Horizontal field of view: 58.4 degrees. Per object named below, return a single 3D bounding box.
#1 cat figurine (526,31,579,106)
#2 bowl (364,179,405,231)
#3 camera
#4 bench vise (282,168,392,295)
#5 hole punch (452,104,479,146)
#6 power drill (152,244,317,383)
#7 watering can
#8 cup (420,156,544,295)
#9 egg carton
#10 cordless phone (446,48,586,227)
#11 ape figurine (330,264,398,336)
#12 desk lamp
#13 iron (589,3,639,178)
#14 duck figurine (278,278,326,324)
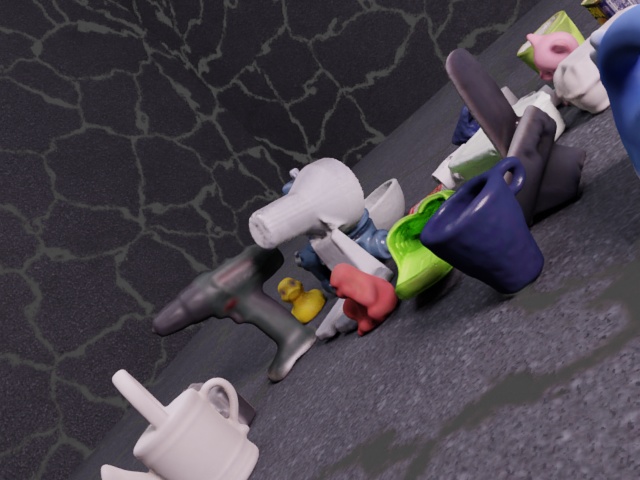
[{"bbox_3d":[0.349,-0.264,0.829,0.067,0.118,0.128,-40,8,37],"label":"cat figurine"},{"bbox_3d":[0.108,-0.037,1.103,0.167,0.075,0.167,-44,7,7],"label":"bowl"},{"bbox_3d":[-0.185,0.283,0.821,0.143,0.101,0.137,-42,7,26],"label":"camera"},{"bbox_3d":[-0.005,-0.009,0.993,0.207,0.220,0.122,-41,8,33],"label":"bench vise"},{"bbox_3d":[0.290,-0.224,1.064,0.109,0.091,0.101,-48,8,-27],"label":"hole punch"},{"bbox_3d":[-0.117,0.123,0.914,0.230,0.208,0.075,-48,7,-22],"label":"power drill"},{"bbox_3d":[-0.180,0.234,0.685,0.100,0.194,0.173,-37,11,50],"label":"watering can"},{"bbox_3d":[0.160,-0.008,0.513,0.118,0.095,0.091,-46,7,-11],"label":"cup"},{"bbox_3d":[0.365,-0.227,0.712,0.150,0.069,0.107,-43,7,18],"label":"egg carton"},{"bbox_3d":[0.185,-0.113,0.610,0.094,0.185,0.148,-40,9,37],"label":"cordless phone"},{"bbox_3d":[0.050,0.069,0.736,0.076,0.092,0.077,-46,7,-5],"label":"ape figurine"},{"bbox_3d":[0.008,0.003,0.864,0.203,0.213,0.117,-50,9,-38],"label":"desk lamp"},{"bbox_3d":[0.246,-0.108,0.398,0.118,0.141,0.258,-44,7,12],"label":"iron"},{"bbox_3d":[-0.043,0.108,1.093,0.077,0.086,0.104,-45,7,-2],"label":"duck figurine"}]
